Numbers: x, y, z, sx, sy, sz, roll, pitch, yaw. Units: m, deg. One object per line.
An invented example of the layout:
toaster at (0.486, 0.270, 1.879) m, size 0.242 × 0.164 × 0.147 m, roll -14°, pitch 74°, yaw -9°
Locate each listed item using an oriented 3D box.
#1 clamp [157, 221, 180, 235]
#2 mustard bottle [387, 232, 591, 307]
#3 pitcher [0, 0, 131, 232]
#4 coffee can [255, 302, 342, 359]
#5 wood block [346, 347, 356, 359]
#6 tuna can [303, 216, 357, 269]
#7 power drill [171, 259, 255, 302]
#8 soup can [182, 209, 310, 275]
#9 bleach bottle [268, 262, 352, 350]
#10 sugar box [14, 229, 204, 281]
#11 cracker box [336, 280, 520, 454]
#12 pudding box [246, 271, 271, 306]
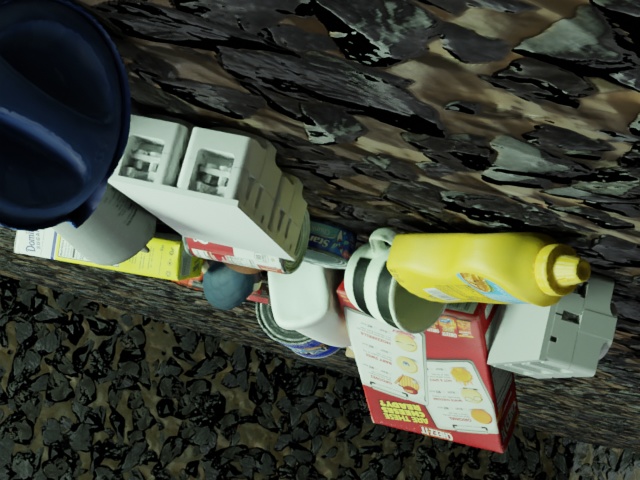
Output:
clamp at (-0.130, -0.006, 1.188) m, size 0.171 × 0.039 × 0.120 m, roll 12°, pitch 169°, yaw -23°
mustard bottle at (0.148, 0.024, 0.891) m, size 0.096 × 0.058 × 0.192 m, roll 25°, pitch 166°, yaw -30°
pitcher at (-0.247, -0.096, 0.659) m, size 0.243 × 0.149 × 0.144 m, roll 11°, pitch -175°, yaw 37°
coffee can at (-0.018, 0.097, 1.400) m, size 0.103 × 0.103 × 0.140 m, roll 12°, pitch 170°, yaw 14°
wood block at (0.123, 0.119, 1.357) m, size 0.090 × 0.090 × 0.206 m, roll 18°, pitch 169°, yaw -21°
tuna can at (-0.007, 0.001, 1.060) m, size 0.086 × 0.034 × 0.086 m, roll 14°, pitch 170°, yaw 2°
power drill at (-0.155, 0.037, 1.400) m, size 0.184 × 0.057 × 0.187 m, roll 13°, pitch 170°, yaw 12°
soup can at (-0.068, -0.009, 0.996) m, size 0.102 × 0.068 × 0.068 m, roll 11°, pitch 169°, yaw 19°
bleach bottle at (0.020, 0.084, 1.238) m, size 0.068 × 0.102 × 0.250 m, roll -16°, pitch 155°, yaw 16°
sugar box at (-0.217, 0.008, 1.112) m, size 0.176 × 0.048 × 0.093 m, roll 7°, pitch -179°, yaw 9°
cracker box at (0.122, 0.124, 1.164) m, size 0.164 × 0.072 × 0.213 m, roll 9°, pitch 135°, yaw 29°
pudding box at (-0.073, 0.044, 1.276) m, size 0.090 × 0.039 × 0.113 m, roll 12°, pitch -170°, yaw 20°
